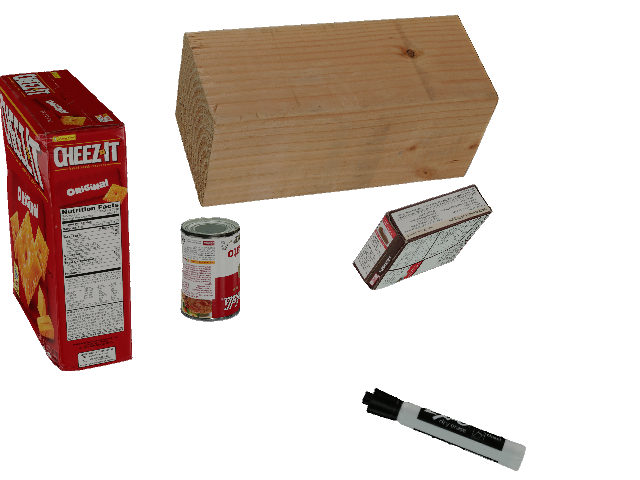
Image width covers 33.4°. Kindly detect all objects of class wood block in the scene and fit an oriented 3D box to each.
[{"bbox_3d":[0.008,-0.095,0.768,0.205,0.091,0.090,-7,-34,-18],"label":"wood block"}]

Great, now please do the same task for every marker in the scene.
[{"bbox_3d":[0.088,0.135,0.770,0.121,0.020,0.020,20,4,11],"label":"marker"}]

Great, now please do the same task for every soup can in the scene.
[{"bbox_3d":[-0.124,0.031,1.202,0.068,0.102,0.068,2,18,-1],"label":"soup can"}]

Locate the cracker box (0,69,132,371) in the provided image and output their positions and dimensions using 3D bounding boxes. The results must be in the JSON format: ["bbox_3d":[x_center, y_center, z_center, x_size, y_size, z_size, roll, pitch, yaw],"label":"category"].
[{"bbox_3d":[-0.221,-0.020,0.911,0.072,0.214,0.164,-10,28,-26],"label":"cracker box"}]

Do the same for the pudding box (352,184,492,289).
[{"bbox_3d":[0.097,-0.003,1.019,0.113,0.039,0.090,-20,-24,-33],"label":"pudding box"}]
